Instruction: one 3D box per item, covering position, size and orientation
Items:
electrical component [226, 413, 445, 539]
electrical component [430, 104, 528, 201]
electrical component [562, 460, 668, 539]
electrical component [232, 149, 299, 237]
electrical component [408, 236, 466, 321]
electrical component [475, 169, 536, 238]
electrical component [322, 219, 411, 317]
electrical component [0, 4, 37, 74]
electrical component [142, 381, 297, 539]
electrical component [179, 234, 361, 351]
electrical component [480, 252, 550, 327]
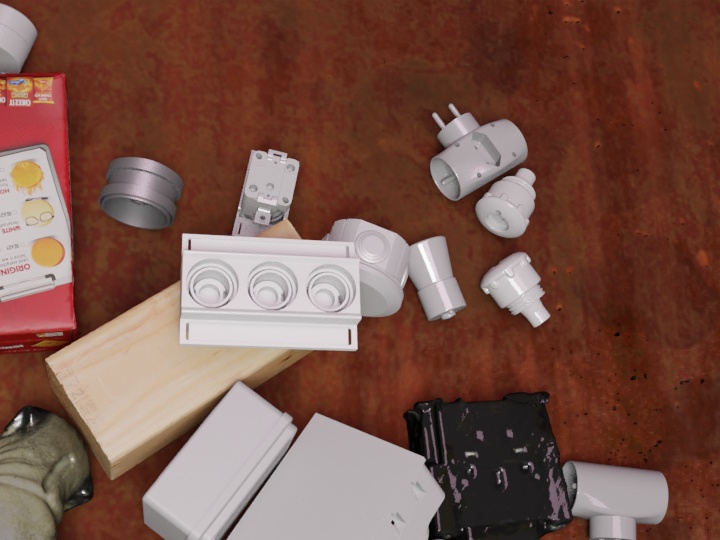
[{"bbox_3d":[-0.033,0.207,0.765,0.105,0.060,0.186,16,60,40],"label":"electrical component"},{"bbox_3d":[0.095,-0.112,0.952,0.077,0.043,0.079,-31,79,-21],"label":"electrical component"},{"bbox_3d":[0.202,0.196,0.861,0.077,0.043,0.079,8,69,-10],"label":"electrical component"},{"bbox_3d":[-0.076,-0.064,0.886,0.042,0.063,0.081,13,67,-9],"label":"electrical component"},{"bbox_3d":[0.063,0.010,0.902,0.044,0.044,0.065,-18,80,-18],"label":"electrical component"},{"bbox_3d":[0.134,-0.062,0.943,0.048,0.048,0.062,34,60,1],"label":"electrical component"},{"bbox_3d":[0.000,0.000,0.871,0.080,0.080,0.051,21,62,-4],"label":"electrical component"},{"bbox_3d":[-0.344,-0.189,0.878,0.138,0.052,0.073,19,67,-5],"label":"electrical component"},{"bbox_3d":[-0.103,0.148,0.776,0.056,0.108,0.108,36,66,5],"label":"electrical component"},{"bbox_3d":[-0.066,0.020,0.757,0.121,0.063,0.078,3,70,-12],"label":"electrical component"},{"bbox_3d":[0.136,0.019,0.913,0.048,0.048,0.062,-36,88,-22],"label":"electrical component"}]
